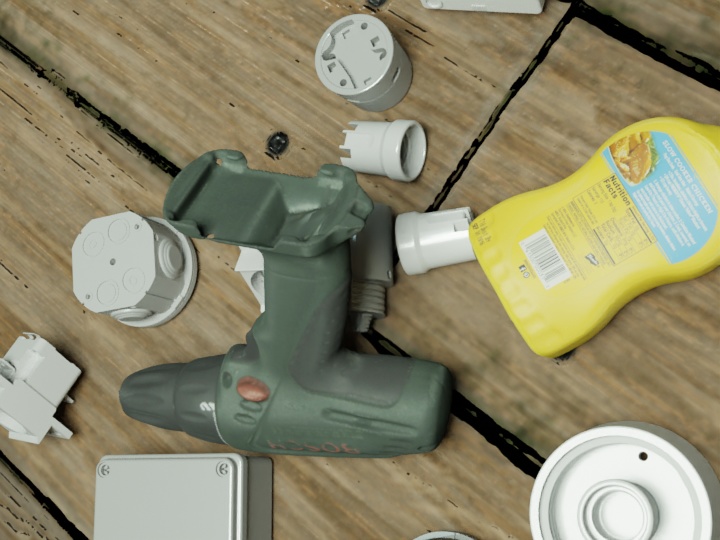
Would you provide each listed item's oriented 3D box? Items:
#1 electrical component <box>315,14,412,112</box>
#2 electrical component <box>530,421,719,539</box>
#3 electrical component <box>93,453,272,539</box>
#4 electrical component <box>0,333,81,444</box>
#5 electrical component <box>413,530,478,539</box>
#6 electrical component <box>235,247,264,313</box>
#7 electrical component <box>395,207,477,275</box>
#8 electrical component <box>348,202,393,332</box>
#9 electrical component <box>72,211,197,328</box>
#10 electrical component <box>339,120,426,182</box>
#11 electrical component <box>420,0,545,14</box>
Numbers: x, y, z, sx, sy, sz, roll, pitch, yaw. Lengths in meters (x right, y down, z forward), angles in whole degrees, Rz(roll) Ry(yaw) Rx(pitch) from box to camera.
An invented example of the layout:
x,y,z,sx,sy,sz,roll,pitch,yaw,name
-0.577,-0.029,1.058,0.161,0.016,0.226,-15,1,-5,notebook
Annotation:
x,y,z,sx,sy,sz,roll,pitch,yaw,name
0.004,-0.136,0.721,0.055,0.047,0.055,-4,79,22,electrical component
0.147,0.138,0.603,0.108,0.060,0.108,-4,79,22,electrical component
-0.116,0.176,0.707,0.109,0.056,0.108,-5,78,22,electrical component
-0.237,0.083,0.765,0.042,0.081,0.063,-1,50,43,electrical component
0.047,0.197,0.639,0.080,0.051,0.080,-4,79,22,electrical component
-0.047,-0.011,0.705,0.042,0.081,0.063,-2,51,21,electrical component
0.050,-0.020,0.685,0.046,0.040,0.040,-9,77,15,electrical component
0.000,0.000,0.699,0.043,0.043,0.081,-5,78,22,electrical component
-0.161,-0.001,0.761,0.080,0.051,0.080,-4,79,22,electrical component
0.015,-0.080,0.711,0.046,0.040,0.040,9,84,30,electrical component
0.073,-0.206,0.679,0.100,0.099,0.048,9,71,24,electrical component
